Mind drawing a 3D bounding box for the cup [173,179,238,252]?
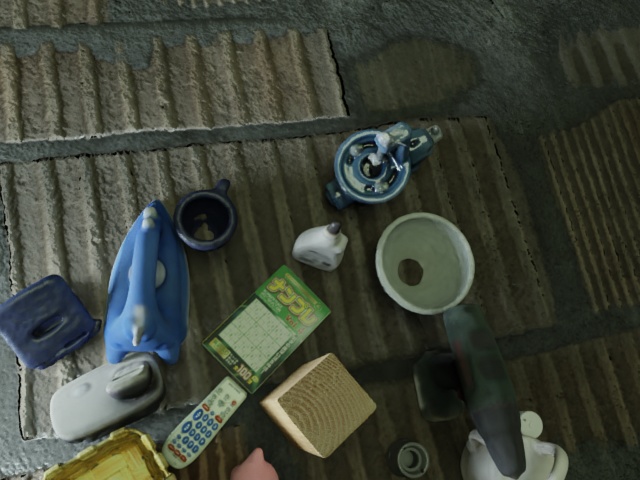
[{"bbox_3d":[-0.169,-0.031,0.872,0.092,0.095,0.118,24,70,-5],"label":"cup"}]

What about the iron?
[{"bbox_3d":[-0.244,0.041,0.809,0.119,0.141,0.258,2,73,-12],"label":"iron"}]

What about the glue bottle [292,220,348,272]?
[{"bbox_3d":[0.008,0.003,0.861,0.078,0.173,0.037,22,70,-5],"label":"glue bottle"}]

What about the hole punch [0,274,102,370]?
[{"bbox_3d":[-0.371,0.113,0.785,0.109,0.091,0.101,-37,84,-20],"label":"hole punch"}]

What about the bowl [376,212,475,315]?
[{"bbox_3d":[0.161,0.043,0.936,0.167,0.074,0.167,4,73,-12],"label":"bowl"}]

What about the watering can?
[{"bbox_3d":[0.293,0.333,0.815,0.173,0.194,0.101,20,70,-6],"label":"watering can"}]

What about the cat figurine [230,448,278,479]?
[{"bbox_3d":[-0.100,0.345,0.762,0.067,0.117,0.128,33,69,-1],"label":"cat figurine"}]

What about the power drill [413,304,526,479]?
[{"bbox_3d":[0.210,0.214,0.824,0.076,0.208,0.229,-6,75,-14],"label":"power drill"}]

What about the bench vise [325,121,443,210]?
[{"bbox_3d":[0.109,-0.148,0.905,0.121,0.219,0.208,40,69,2],"label":"bench vise"}]

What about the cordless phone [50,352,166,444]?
[{"bbox_3d":[-0.275,0.198,0.731,0.148,0.185,0.094,-28,81,-19],"label":"cordless phone"}]
